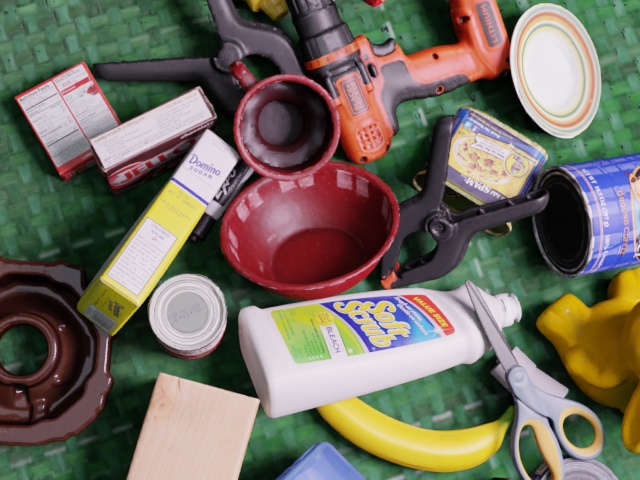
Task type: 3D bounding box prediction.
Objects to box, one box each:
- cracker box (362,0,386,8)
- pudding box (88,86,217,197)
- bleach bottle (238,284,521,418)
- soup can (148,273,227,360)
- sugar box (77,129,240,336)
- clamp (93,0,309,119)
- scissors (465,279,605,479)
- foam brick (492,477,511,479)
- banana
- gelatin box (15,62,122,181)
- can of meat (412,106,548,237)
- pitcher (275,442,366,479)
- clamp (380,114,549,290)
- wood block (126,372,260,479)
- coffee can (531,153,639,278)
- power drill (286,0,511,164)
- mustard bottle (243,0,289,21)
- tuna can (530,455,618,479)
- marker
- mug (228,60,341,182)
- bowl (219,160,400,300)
[{"bbox_3d":[0.024,-0.323,0.974,0.214,0.072,0.164,38,59,17],"label":"cracker box"},{"bbox_3d":[-0.149,-0.088,0.969,0.113,0.090,0.039,-30,83,-10],"label":"pudding box"},{"bbox_3d":[0.060,0.083,0.964,0.250,0.068,0.103,-13,47,-15],"label":"bleach bottle"},{"bbox_3d":[-0.115,0.069,0.938,0.068,0.102,0.068,1,80,-5],"label":"soup can"},{"bbox_3d":[-0.139,-0.007,0.925,0.048,0.093,0.176,38,59,-8],"label":"sugar box"},{"bbox_3d":[-0.096,-0.168,1.002,0.210,0.036,0.165,39,100,-11],"label":"clamp"},{"bbox_3d":[0.194,0.123,0.945,0.096,0.016,0.202,-12,91,-10],"label":"scissors"},{"bbox_3d":[0.146,0.254,0.951,0.078,0.051,0.053,-33,84,-10],"label":"foam brick"},{"bbox_3d":[0.080,0.173,0.971,0.197,0.037,0.069,10,63,-4],"label":"banana"},{"bbox_3d":[-0.230,-0.111,0.998,0.073,0.030,0.089,-31,83,-8],"label":"gelatin box"},{"bbox_3d":[0.152,-0.066,1.007,0.102,0.057,0.084,31,77,1],"label":"can of meat"},{"bbox_3d":[0.039,0.297,0.892,0.145,0.149,0.243,-42,82,-4],"label":"pitcher"},{"bbox_3d":[0.105,-0.028,0.961,0.172,0.039,0.120,-41,93,21],"label":"clamp"},{"bbox_3d":[-0.124,0.227,0.915,0.091,0.090,0.206,16,78,-2],"label":"wood block"},{"bbox_3d":[0.280,-0.027,0.975,0.140,0.103,0.103,-10,81,-17],"label":"coffee can"},{"bbox_3d":[0.075,-0.186,1.001,0.187,0.057,0.184,-25,105,-8],"label":"power drill"},{"bbox_3d":[-0.090,-0.292,1.027,0.096,0.058,0.191,-33,84,-11],"label":"mustard bottle"},{"bbox_3d":[0.232,0.239,0.969,0.086,0.034,0.086,1,80,-4],"label":"tuna can"},{"bbox_3d":[-0.085,-0.048,1.003,0.020,0.020,0.121,34,79,2],"label":"marker"},{"bbox_3d":[-0.041,-0.113,0.955,0.093,0.081,0.117,-43,103,3],"label":"mug"},{"bbox_3d":[-0.006,0.001,0.961,0.162,0.055,0.162,-6,46,6],"label":"bowl"}]
